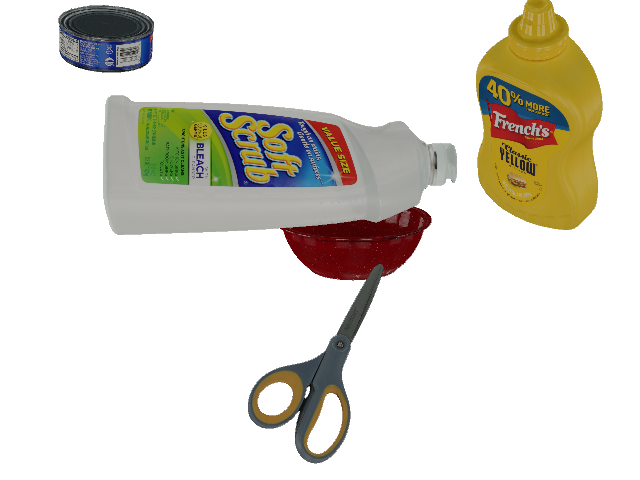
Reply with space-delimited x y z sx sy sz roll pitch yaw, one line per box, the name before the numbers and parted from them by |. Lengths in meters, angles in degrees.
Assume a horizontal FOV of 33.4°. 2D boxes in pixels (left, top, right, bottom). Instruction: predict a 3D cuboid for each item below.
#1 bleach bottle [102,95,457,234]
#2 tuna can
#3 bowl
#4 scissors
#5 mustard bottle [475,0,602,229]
bleach bottle | -0.028 -0.058 0.778 0.250 0.102 0.068 -3 -28 -3
tuna can | -0.196 -0.185 0.977 0.086 0.034 0.086 6 31 -4
bowl | 0.034 0.002 1.102 0.162 0.055 0.162 -1 15 0
scissors | -0.004 0.095 0.928 0.096 0.201 0.016 13 -33 -4
mustard bottle | 0.160 -0.097 0.787 0.096 0.191 0.058 33 61 32
